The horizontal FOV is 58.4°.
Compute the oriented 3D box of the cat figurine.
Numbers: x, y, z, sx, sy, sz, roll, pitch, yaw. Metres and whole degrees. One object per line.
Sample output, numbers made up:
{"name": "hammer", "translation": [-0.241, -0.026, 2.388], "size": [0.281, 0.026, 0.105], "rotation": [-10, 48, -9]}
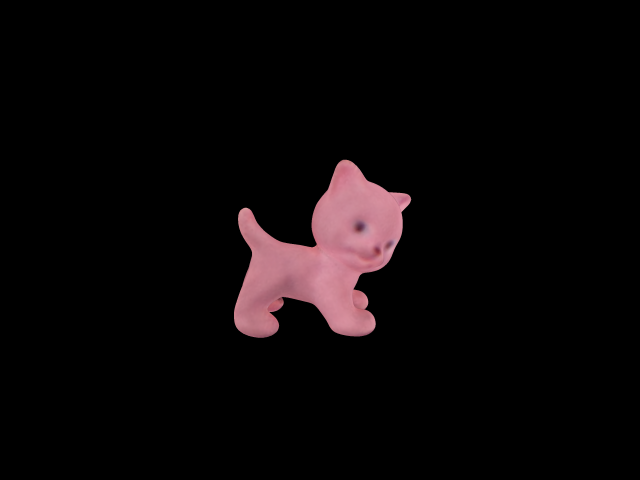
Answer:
{"name": "cat figurine", "translation": [0.004, 0.001, 0.400], "size": [0.128, 0.118, 0.067], "rotation": [-1, 15, -3]}
